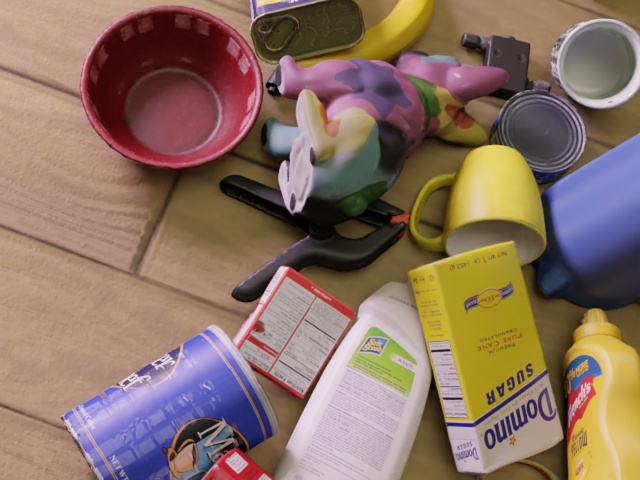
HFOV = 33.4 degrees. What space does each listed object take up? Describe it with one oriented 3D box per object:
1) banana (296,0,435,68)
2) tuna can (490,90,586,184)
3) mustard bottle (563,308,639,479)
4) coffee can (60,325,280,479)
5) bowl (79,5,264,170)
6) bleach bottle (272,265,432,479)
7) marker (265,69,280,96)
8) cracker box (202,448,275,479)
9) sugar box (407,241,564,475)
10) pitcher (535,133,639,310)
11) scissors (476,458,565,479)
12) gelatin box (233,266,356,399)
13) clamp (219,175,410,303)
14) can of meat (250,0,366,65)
[{"bbox_3d":[0.051,-0.198,1.022,0.070,0.037,0.197,41,66,13],"label":"banana"},{"bbox_3d":[0.205,-0.097,1.010,0.086,0.034,0.086,2,70,-7],"label":"tuna can"},{"bbox_3d":[0.237,0.143,0.891,0.058,0.096,0.191,9,55,-5],"label":"mustard bottle"},{"bbox_3d":[-0.118,0.146,0.843,0.140,0.103,0.103,-30,77,-17],"label":"coffee can"},{"bbox_3d":[-0.133,-0.128,0.964,0.162,0.055,0.162,2,70,-7],"label":"bowl"},{"bbox_3d":[0.049,0.134,0.892,0.102,0.068,0.250,28,67,3],"label":"bleach bottle"},{"bbox_3d":[-0.020,-0.188,1.019,0.020,0.020,0.121,26,69,2],"label":"marker"},{"bbox_3d":[-0.038,0.286,0.790,0.214,0.072,0.164,40,99,6],"label":"cracker box"},{"bbox_3d":[0.139,0.097,0.891,0.093,0.048,0.176,-15,88,-30],"label":"sugar box"},{"bbox_3d":[0.285,-0.033,0.886,0.145,0.243,0.149,8,75,-9],"label":"pitcher"},{"bbox_3d":[0.228,0.236,0.903,0.201,0.016,0.096,13,67,-2],"label":"scissors"},{"bbox_3d":[-0.024,0.078,0.901,0.073,0.030,0.089,34,82,-13],"label":"gelatin box"},{"bbox_3d":[-0.006,0.001,0.944,0.171,0.039,0.120,2,72,-2],"label":"clamp"},{"bbox_3d":[-0.015,-0.216,0.980,0.102,0.057,0.084,-12,47,5],"label":"can of meat"}]
